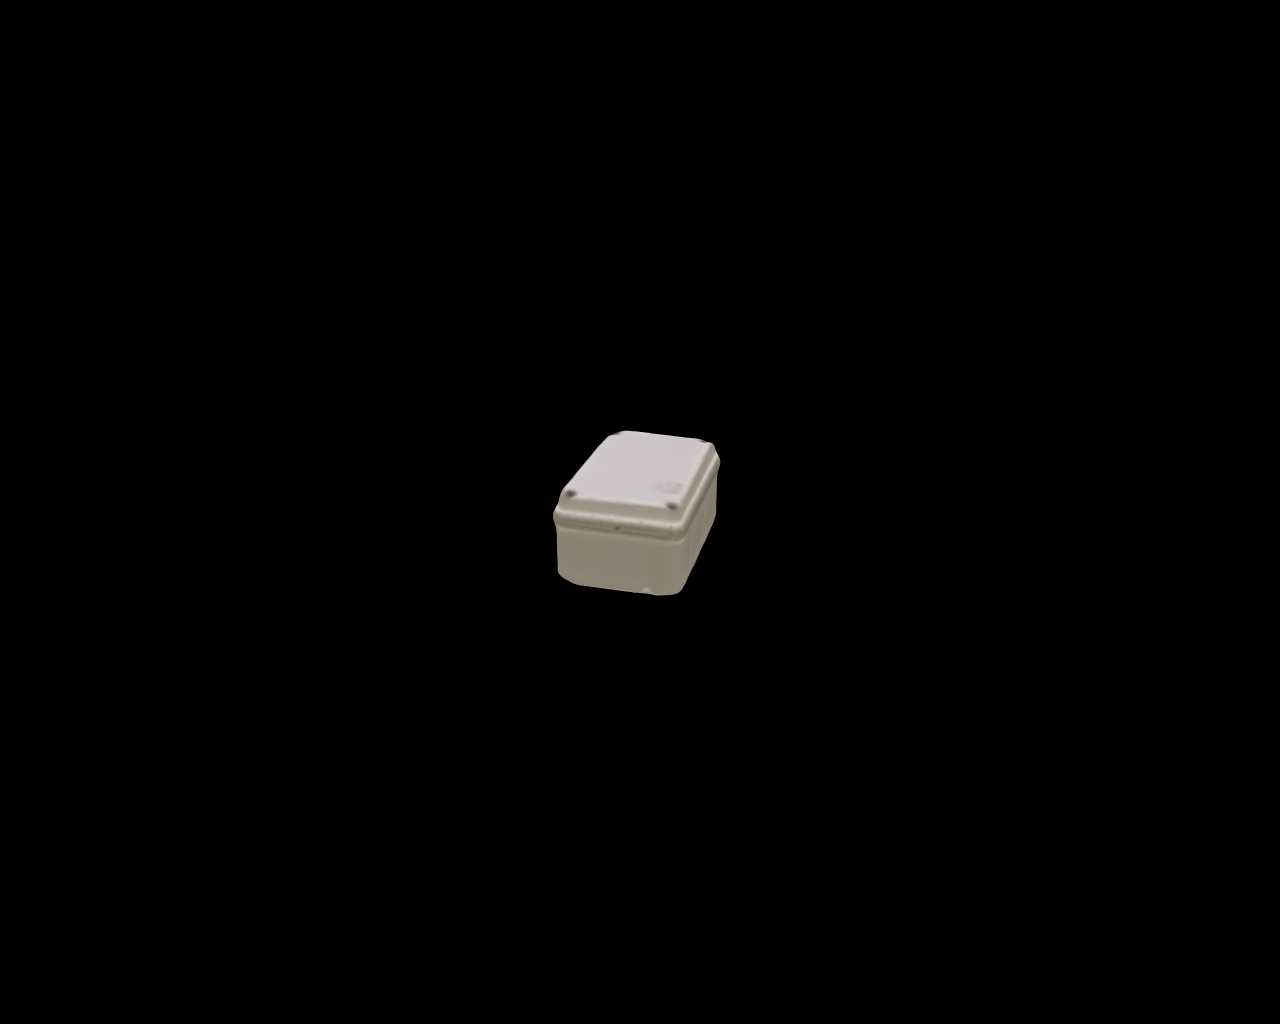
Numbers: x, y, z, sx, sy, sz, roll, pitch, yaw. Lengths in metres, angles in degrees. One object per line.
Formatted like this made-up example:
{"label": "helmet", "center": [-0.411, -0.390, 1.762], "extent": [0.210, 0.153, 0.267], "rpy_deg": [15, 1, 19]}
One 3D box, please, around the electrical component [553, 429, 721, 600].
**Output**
{"label": "electrical component", "center": [0.001, -0.003, 0.650], "extent": [0.078, 0.057, 0.113], "rpy_deg": [7, 27, 14]}
